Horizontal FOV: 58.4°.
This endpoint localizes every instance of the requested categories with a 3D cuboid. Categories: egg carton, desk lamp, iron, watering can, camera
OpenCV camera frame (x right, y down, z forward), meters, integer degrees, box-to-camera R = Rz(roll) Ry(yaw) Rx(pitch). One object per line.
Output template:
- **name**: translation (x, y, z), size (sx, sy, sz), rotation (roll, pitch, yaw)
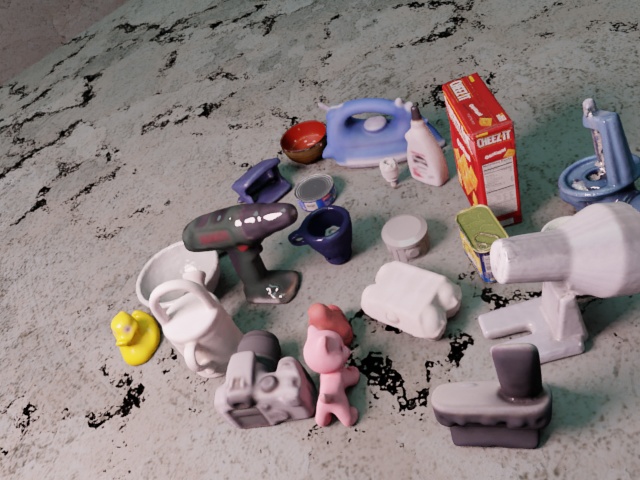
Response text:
- **egg carton**: translation (0.141, 0.095, 0.897), size (0.149, 0.070, 0.107), rotation (18, 57, 36)
- **desk lamp**: translation (0.309, 0.061, 0.748), size (0.203, 0.214, 0.117), rotation (-18, 43, 7)
- **iron**: translation (0.123, -0.241, 1.189), size (0.257, 0.142, 0.118), rotation (-3, 46, 22)
- **watering can**: translation (-0.204, 0.126, 0.928), size (0.101, 0.194, 0.172), rotation (-31, 43, -8)
- **camera**: translation (-0.085, 0.200, 0.870), size (0.143, 0.101, 0.137), rotation (-12, 44, 13)

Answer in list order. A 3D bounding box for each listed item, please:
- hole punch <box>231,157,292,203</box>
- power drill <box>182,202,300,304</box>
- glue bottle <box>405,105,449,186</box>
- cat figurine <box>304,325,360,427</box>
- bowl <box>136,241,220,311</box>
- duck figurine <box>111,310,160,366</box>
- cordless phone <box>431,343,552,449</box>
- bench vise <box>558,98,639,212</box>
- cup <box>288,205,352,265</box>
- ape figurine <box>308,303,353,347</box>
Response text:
- **hole punch**: translation (-0.135, -0.130, 1.231), size (0.109, 0.091, 0.100), rotation (-42, 45, -18)
- **power drill**: translation (-0.113, 0.019, 0.984), size (0.229, 0.209, 0.075), rotation (-2, 47, 22)
- **glue bottle**: translation (0.192, -0.179, 1.073), size (0.077, 0.173, 0.037), rotation (23, 60, 39)
- **cat figurine**: translation (0.011, 0.188, 0.826), size (0.067, 0.118, 0.128), rotation (-11, 44, 14)
- **bowl**: translation (-0.256, 0.082, 1.085), size (0.167, 0.075, 0.167), rotation (-13, 43, 12)
- **duck figurine**: translation (-0.340, 0.163, 1.033), size (0.077, 0.086, 0.104), rotation (-15, 43, 10)
- **cordless phone**: translation (0.205, 0.175, 0.701), size (0.147, 0.185, 0.094), rotation (-9, 44, 17)
- **bench vise**: translation (0.448, -0.101, 0.843), size (0.206, 0.220, 0.122), rotation (26, 62, 40)
- **cup**: translation (0.009, 0.004, 1.029), size (0.117, 0.095, 0.091), rotation (-19, 42, 6)
- **ape figurine**: translation (0.009, 0.132, 0.902), size (0.078, 0.092, 0.075), rotation (-43, 45, -19)
